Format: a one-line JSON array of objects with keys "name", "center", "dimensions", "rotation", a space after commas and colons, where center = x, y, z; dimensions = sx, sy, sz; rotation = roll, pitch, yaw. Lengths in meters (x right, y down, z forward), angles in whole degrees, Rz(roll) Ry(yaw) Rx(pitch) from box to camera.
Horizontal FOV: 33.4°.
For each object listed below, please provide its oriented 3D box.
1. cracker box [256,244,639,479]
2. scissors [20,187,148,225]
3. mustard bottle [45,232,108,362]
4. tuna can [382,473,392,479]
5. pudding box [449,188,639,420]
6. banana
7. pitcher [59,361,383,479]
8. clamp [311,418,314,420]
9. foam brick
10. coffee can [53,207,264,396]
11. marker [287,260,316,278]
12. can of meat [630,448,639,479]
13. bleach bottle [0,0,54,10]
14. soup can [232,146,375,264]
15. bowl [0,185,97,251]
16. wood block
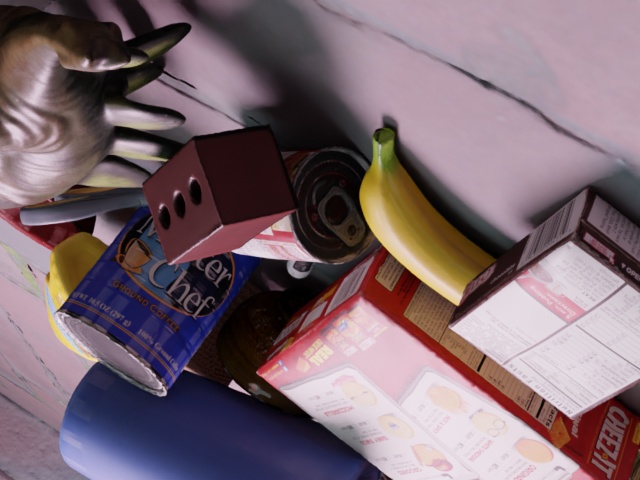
[{"name": "cracker box", "center": [0.084, 0.106, 0.728], "dimensions": [0.213, 0.072, 0.164], "rotation": [38, 144, -7]}, {"name": "scissors", "center": [-0.131, -0.027, 0.747], "dimensions": [0.202, 0.096, 0.016], "rotation": [0, 105, 41]}, {"name": "mustard bottle", "center": [-0.207, 0.061, 0.952], "dimensions": [0.096, 0.058, 0.192], "rotation": [54, 156, 2]}, {"name": "tuna can", "center": [0.074, 0.174, 0.900], "dimensions": [0.086, 0.086, 0.034], "rotation": [41, 159, -15]}, {"name": "pudding box", "center": [0.134, 0.037, 0.552], "dimensions": [0.090, 0.039, 0.114], "rotation": [36, 142, -6]}, {"name": "banana", "center": [0.091, 0.017, 0.613], "dimensions": [0.197, 0.037, 0.070], "rotation": [38, 158, -7]}, {"name": "pitcher", "center": [-0.077, 0.180, 0.853], "dimensions": [0.243, 0.144, 0.149], "rotation": [22, 132, 19]}, {"name": "clamp", "center": [-0.085, 0.173, 1.046], "dimensions": [0.164, 0.036, 0.210], "rotation": [6, 162, -39]}, {"name": "foam brick", "center": [-0.057, -0.025, 0.598], "dimensions": [0.078, 0.051, 0.053], "rotation": [-32, 76, 55]}, {"name": "coffee can", "center": [-0.117, 0.032, 0.809], "dimensions": [0.103, 0.140, 0.103], "rotation": [30, 158, 13]}, {"name": "marker", "center": [-0.005, 0.001, 0.744], "dimensions": [0.020, 0.020, 0.121], "rotation": [34, 159, 2]}, {"name": "can of meat", "center": [0.226, 0.179, 0.727], "dimensions": [0.084, 0.057, 0.102], "rotation": [34, 159, -3]}, {"name": "bleach bottle", "center": [-0.278, -0.215, 0.642], "dimensions": [0.250, 0.068, 0.103], "rotation": [47, 147, -19]}, {"name": "soup can", "center": [-0.020, -0.022, 0.653], "dimensions": [0.102, 0.068, 0.068], "rotation": [4, 143, 53]}, {"name": "bowl", "center": [-0.254, -0.053, 0.949], "dimensions": [0.162, 0.055, 0.162], "rotation": [30, 158, 13]}, {"name": "wood block", "center": [-0.122, 0.088, 1.000], "dimensions": [0.090, 0.090, 0.206], "rotation": [38, 159, -8]}]
